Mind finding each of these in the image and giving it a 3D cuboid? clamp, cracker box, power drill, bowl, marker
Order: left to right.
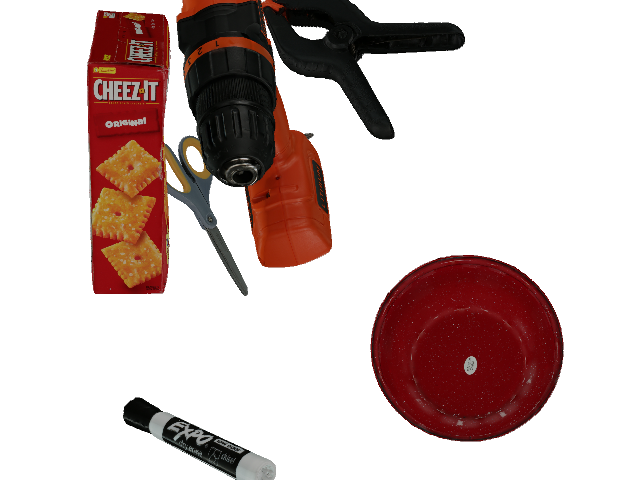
[{"bbox_3d":[-0.171,-0.082,0.966,0.072,0.214,0.164,1,27,-9],"label":"cracker box"},{"bbox_3d":[-0.077,0.121,0.646,0.121,0.020,0.020,16,10,38],"label":"marker"},{"bbox_3d":[-0.038,-0.065,0.669,0.057,0.184,0.187,-11,-38,5],"label":"power drill"},{"bbox_3d":[0.031,-0.165,0.886,0.172,0.120,0.039,39,-23,22],"label":"clamp"},{"bbox_3d":[0.120,0.095,0.875,0.162,0.162,0.055,0,7,6],"label":"bowl"}]

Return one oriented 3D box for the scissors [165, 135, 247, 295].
[{"bbox_3d":[-0.126,-0.039,1.239,0.016,0.201,0.096,-25,19,43],"label":"scissors"}]
